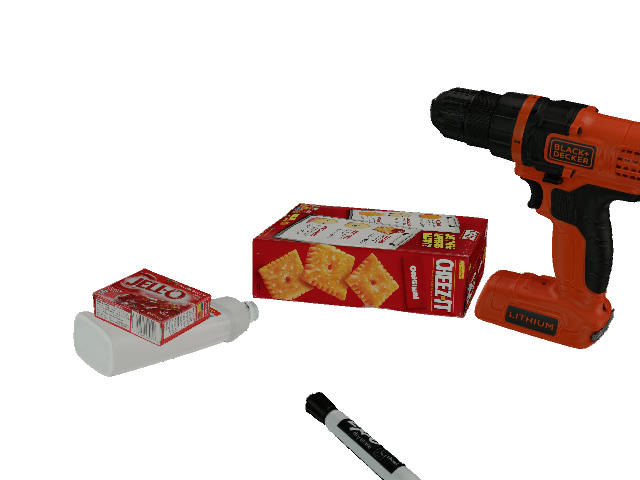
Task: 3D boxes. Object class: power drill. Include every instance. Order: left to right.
[{"bbox_3d":[0.165,-0.019,0.818,0.185,0.188,0.057,17,34,26],"label":"power drill"}]

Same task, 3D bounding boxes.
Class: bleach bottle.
[{"bbox_3d":[-0.195,0.115,1.430,0.250,0.068,0.103,-11,26,-40],"label":"bleach bottle"}]

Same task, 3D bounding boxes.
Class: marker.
[{"bbox_3d":[0.028,0.149,0.790,0.020,0.020,0.121,0,26,-42],"label":"marker"}]

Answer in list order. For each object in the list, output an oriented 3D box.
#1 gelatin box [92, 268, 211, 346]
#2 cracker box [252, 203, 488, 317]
[{"bbox_3d":[-0.162,0.062,1.025,0.089,0.030,0.073,20,28,29],"label":"gelatin box"},{"bbox_3d":[0.055,0.018,1.096,0.214,0.072,0.164,5,15,15],"label":"cracker box"}]
